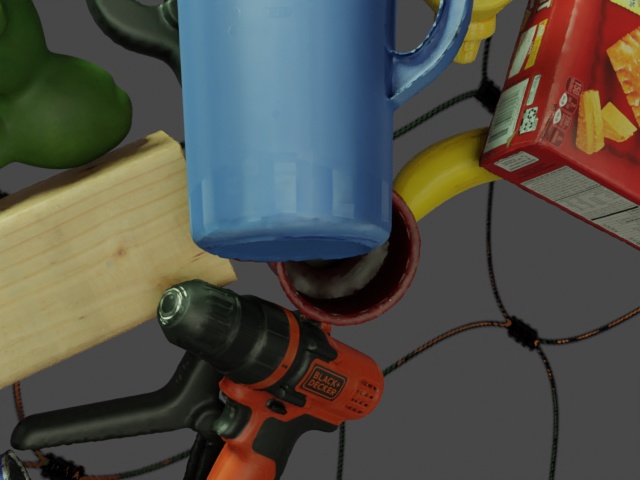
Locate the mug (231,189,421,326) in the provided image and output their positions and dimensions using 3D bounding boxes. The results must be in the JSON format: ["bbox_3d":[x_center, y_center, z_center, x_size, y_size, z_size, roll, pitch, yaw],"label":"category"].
[{"bbox_3d":[-0.004,0.001,0.680,0.117,0.081,0.093,-5,102,-15],"label":"mug"}]

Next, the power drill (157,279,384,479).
[{"bbox_3d":[-0.062,0.124,0.644,0.184,0.057,0.188,30,96,-43],"label":"power drill"}]

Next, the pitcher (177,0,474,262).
[{"bbox_3d":[-0.007,-0.114,0.583,0.144,0.149,0.243,3,81,-30],"label":"pitcher"}]

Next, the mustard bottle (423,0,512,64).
[{"bbox_3d":[0.094,-0.202,0.663,0.096,0.058,0.192,-12,124,-17],"label":"mustard bottle"}]

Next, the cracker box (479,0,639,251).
[{"bbox_3d":[0.228,-0.083,0.708,0.213,0.072,0.164,25,72,-18],"label":"cracker box"}]

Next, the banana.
[{"bbox_3d":[0.127,-0.048,0.734,0.197,0.037,0.069,-15,122,-11],"label":"banana"}]

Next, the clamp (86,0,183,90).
[{"bbox_3d":[-0.084,-0.128,0.652,0.171,0.039,0.120,26,74,-16],"label":"clamp"}]

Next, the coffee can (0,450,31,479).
[{"bbox_3d":[-0.237,0.202,0.646,0.140,0.103,0.103,-21,106,-11],"label":"coffee can"}]

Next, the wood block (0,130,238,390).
[{"bbox_3d":[-0.166,0.018,0.635,0.206,0.091,0.090,-25,106,-9],"label":"wood block"}]

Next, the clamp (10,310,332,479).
[{"bbox_3d":[-0.073,0.128,0.711,0.210,0.036,0.164,-34,115,-8],"label":"clamp"}]
